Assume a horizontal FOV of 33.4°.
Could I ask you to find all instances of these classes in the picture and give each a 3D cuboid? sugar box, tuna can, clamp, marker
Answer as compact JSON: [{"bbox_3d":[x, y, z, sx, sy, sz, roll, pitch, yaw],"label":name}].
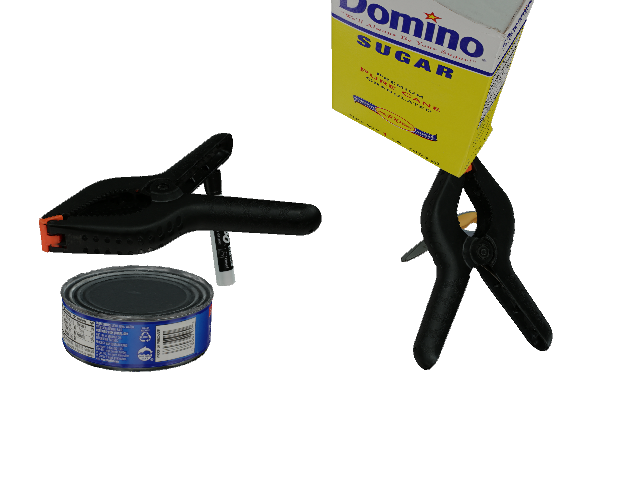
[{"bbox_3d":[0.053,-0.100,0.561,0.093,0.048,0.176,29,-13,11],"label":"sugar box"},{"bbox_3d":[-0.104,0.043,0.609,0.086,0.034,0.086,3,17,-1],"label":"tuna can"},{"bbox_3d":[-0.115,-0.025,0.845,0.209,0.036,0.165,-21,37,-33],"label":"clamp"},{"bbox_3d":[-0.101,-0.015,1.050,0.020,0.121,0.020,-6,16,1],"label":"marker"},{"bbox_3d":[0.110,0.018,0.829,0.120,0.171,0.039,-15,-2,-29],"label":"clamp"}]

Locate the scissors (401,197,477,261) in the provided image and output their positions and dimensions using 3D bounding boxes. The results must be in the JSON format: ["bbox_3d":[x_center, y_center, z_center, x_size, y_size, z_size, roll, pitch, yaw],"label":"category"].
[{"bbox_3d":[0.125,-0.016,1.227,0.201,0.016,0.096,-12,40,-46],"label":"scissors"}]
